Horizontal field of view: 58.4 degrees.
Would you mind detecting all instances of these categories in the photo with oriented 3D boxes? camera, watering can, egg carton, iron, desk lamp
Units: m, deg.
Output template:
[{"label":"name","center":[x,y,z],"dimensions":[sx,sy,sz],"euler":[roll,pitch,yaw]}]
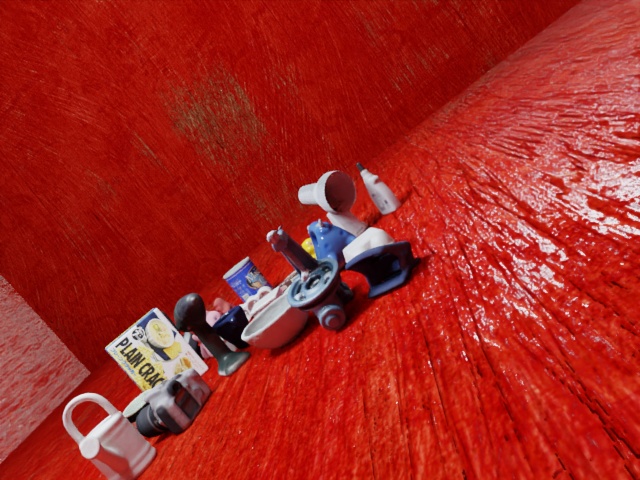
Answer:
[{"label":"camera","center":[-0.331,0.356,1.240],"dimensions":[0.136,0.101,0.143],"euler":[-35,9,22]},{"label":"watering can","center":[-0.424,0.389,1.135],"dimensions":[0.101,0.194,0.172],"euler":[-43,10,-28]},{"label":"egg carton","center":[0.111,0.026,1.254],"dimensions":[0.107,0.069,0.150],"euler":[-39,8,-5]},{"label":"iron","center":[0.014,0.005,1.525],"dimensions":[0.119,0.141,0.258],"euler":[-40,9,-12]},{"label":"desk lamp","center":[0.038,-0.087,1.669],"dimensions":[0.118,0.213,0.202],"euler":[-44,10,-31]}]

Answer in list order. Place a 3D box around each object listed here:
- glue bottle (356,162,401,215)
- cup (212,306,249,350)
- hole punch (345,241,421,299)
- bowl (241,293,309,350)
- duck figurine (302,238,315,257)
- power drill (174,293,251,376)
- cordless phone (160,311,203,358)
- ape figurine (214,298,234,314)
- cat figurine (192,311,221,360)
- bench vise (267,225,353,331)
[{"label":"glue bottle","center":[0.160,-0.153,1.650],"dimensions":[0.037,0.173,0.078],"euler":[-43,10,-26]},{"label":"cup","center":[-0.204,0.225,1.430],"dimensions":[0.092,0.095,0.117],"euler":[-41,9,-20]},{"label":"hole punch","center":[0.116,0.042,1.072],"dimensions":[0.108,0.091,0.101],"euler":[-31,11,41]},{"label":"bowl","center":[-0.081,0.180,1.220],"dimensions":[0.167,0.075,0.167],"euler":[-37,8,7]},{"label":"duck figurine","center":[-0.020,0.036,1.696],"dimensions":[0.104,0.086,0.078],"euler":[-33,10,33]},{"label":"power drill","center":[-0.260,0.215,1.329],"dimensions":[0.076,0.208,0.229],"euler":[-43,10,-27]},{"label":"cordless phone","center":[-0.422,0.290,1.689],"dimensions":[0.094,0.185,0.147],"euler":[-42,9,-21]},{"label":"ape figurine","center":[-0.312,0.230,1.870],"dimensions":[0.076,0.092,0.077],"euler":[-41,9,-17]},{"label":"cat figurine","center":[-0.312,0.257,1.633],"dimensions":[0.067,0.118,0.128],"euler":[-30,12,44]},{"label":"bench vise","center":[-0.031,0.066,1.120],"dimensions":[0.121,0.220,0.207],"euler":[-39,9,-7]}]
